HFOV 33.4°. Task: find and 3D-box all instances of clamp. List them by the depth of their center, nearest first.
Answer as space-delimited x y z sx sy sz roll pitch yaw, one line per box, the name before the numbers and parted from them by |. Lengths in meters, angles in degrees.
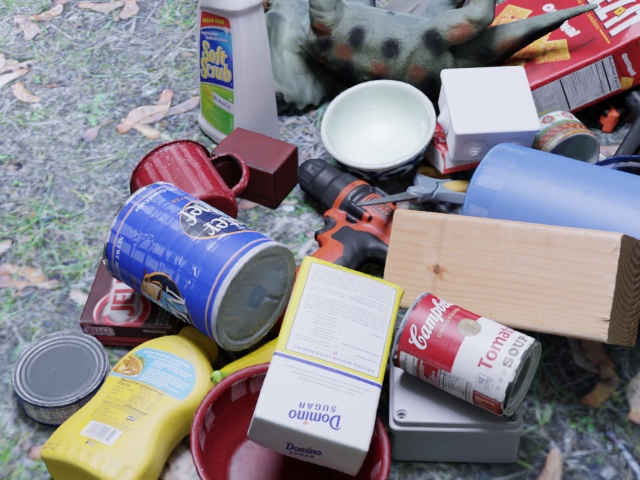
clamp | 0.372 -0.138 1.169 0.164 0.036 0.210 -2 51 -11
clamp | 0.321 -0.195 1.250 0.120 0.039 0.171 8 45 9

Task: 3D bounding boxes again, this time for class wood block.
wood block | 0.168 0.031 0.931 0.206 0.090 0.091 8 88 32

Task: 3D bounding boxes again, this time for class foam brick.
foam brick | -0.069 -0.078 1.142 0.078 0.053 0.051 20 49 20

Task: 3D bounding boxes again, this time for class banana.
banana | -0.020 0.097 0.952 0.197 0.070 0.037 -28 85 -30

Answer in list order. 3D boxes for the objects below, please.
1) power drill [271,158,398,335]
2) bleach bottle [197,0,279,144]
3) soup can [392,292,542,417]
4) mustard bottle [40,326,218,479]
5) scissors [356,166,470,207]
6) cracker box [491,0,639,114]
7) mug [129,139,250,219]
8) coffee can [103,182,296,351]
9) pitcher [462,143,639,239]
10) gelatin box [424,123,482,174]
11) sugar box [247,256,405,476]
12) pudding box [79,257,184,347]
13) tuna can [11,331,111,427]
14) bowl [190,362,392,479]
power drill | -0.007 0.001 1.053 0.187 0.057 0.185 -33 51 -27
bleach bottle | -0.096 -0.213 1.140 0.068 0.251 0.103 -30 50 -26
soup can | 0.118 0.092 0.861 0.102 0.068 0.068 23 50 24
mustard bottle | -0.144 0.138 0.917 0.096 0.058 0.191 13 46 28
scissors | 0.091 -0.053 1.081 0.201 0.016 0.096 -2 24 -35
cracker box | 0.266 -0.219 1.209 0.214 0.072 0.164 -24 43 10
mug | -0.125 -0.047 1.085 0.117 0.093 0.082 -29 54 -10
coffee can | -0.106 0.022 0.946 0.140 0.103 0.102 28 52 29
pitcher | 0.268 -0.016 1.008 0.243 0.145 0.149 22 13 27
gelatin box | 0.150 -0.105 1.155 0.073 0.030 0.089 -12 26 -11
sugar box | 0.007 0.099 0.873 0.093 0.048 0.176 18 48 0
pudding box | -0.171 0.050 1.024 0.090 0.039 0.113 3 44 7
tuna can | -0.230 0.124 0.955 0.086 0.034 0.086 -2 44 1
bowl | -0.027 0.178 0.859 0.162 0.055 0.162 7 45 -8
